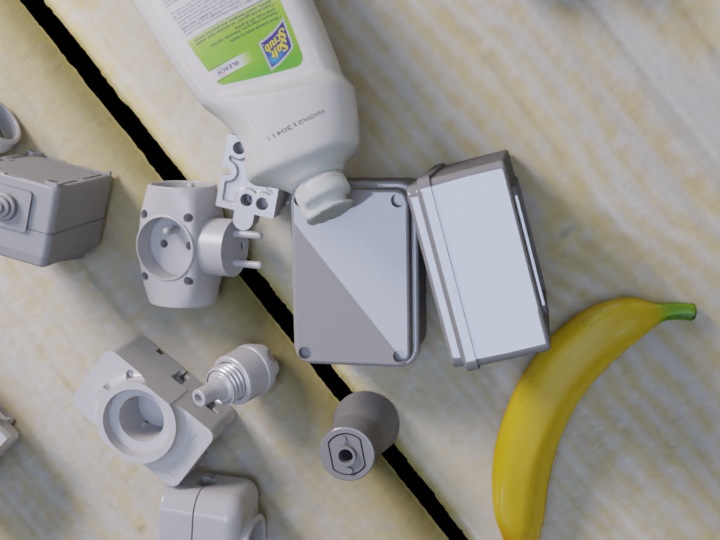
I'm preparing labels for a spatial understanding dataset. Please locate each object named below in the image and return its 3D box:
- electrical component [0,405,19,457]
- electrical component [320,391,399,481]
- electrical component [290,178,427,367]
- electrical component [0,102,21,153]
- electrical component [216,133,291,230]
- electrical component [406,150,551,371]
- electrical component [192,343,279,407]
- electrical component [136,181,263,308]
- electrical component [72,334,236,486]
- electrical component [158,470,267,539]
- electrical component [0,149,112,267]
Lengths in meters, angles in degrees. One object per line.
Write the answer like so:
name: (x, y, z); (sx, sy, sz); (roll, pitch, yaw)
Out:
electrical component: (-0.301, 0.094, 0.742); (0.121, 0.063, 0.078); (45, 106, 1)
electrical component: (-0.002, 0.107, 0.681); (0.044, 0.065, 0.044); (2, 101, 12)
electrical component: (0.000, 0.000, 0.665); (0.078, 0.057, 0.113); (1, 101, 12)
electrical component: (-0.255, -0.087, 0.712); (0.046, 0.040, 0.040); (-36, 92, 22)
electrical component: (-0.060, -0.061, 0.667); (0.048, 0.055, 0.066); (13, 102, 9)
electrical component: (0.072, -0.010, 0.622); (0.056, 0.108, 0.108); (-14, 97, 11)
electrical component: (-0.082, 0.071, 0.691); (0.035, 0.061, 0.035); (15, 116, 34)
electrical component: (-0.098, -0.016, 0.686); (0.079, 0.044, 0.077); (6, 102, 21)
electrical component: (-0.137, 0.093, 0.711); (0.089, 0.056, 0.050); (39, 105, 3)
electrical component: (-0.099, 0.188, 0.722); (0.059, 0.054, 0.095); (7, 102, 11)
electrical component: (-0.208, -0.036, 0.681); (0.062, 0.096, 0.061); (16, 103, 8)
